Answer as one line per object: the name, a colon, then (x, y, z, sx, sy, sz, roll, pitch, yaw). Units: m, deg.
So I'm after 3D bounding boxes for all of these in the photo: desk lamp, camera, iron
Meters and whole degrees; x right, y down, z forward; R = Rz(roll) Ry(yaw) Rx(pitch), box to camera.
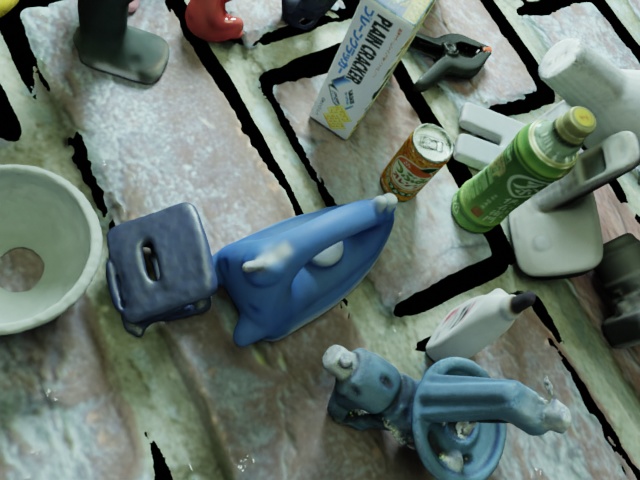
desk lamp: (0.314, -0.155, 0.737, 0.203, 0.213, 0.118, 18, 63, -10)
camera: (0.432, 0.054, 0.749, 0.143, 0.100, 0.137, -18, 74, -24)
iron: (0.006, 0.002, 0.608, 0.259, 0.141, 0.118, -29, 79, -26)

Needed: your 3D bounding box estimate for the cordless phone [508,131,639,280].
cordless phone: (0.319, -0.039, 0.704, 0.094, 0.185, 0.147, 5, 66, -16)

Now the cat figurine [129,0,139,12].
cat figurine: (-0.236, -0.347, 0.693, 0.067, 0.117, 0.128, 32, 62, -3)

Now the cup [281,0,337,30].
cup: (-0.023, -0.322, 0.765, 0.092, 0.095, 0.118, 30, 62, -4)

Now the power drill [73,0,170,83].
power drill: (-0.207, -0.269, 0.618, 0.230, 0.208, 0.075, 15, 64, -12)

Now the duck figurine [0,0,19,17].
duck figurine: (-0.390, -0.302, 0.641, 0.077, 0.086, 0.105, 46, 62, 5)

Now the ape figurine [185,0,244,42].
ape figurine: (-0.130, -0.301, 0.723, 0.076, 0.092, 0.078, -8, 70, -21)

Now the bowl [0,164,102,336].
bowl: (-0.293, 0.017, 0.542, 0.168, 0.074, 0.167, 7, 66, -15)

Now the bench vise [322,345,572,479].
bench vise: (0.105, 0.161, 0.528, 0.208, 0.219, 0.121, 12, 64, -13)

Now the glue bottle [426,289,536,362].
glue bottle: (0.176, 0.085, 0.611, 0.037, 0.173, 0.078, 38, 62, 1)

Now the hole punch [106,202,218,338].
hole punch: (-0.160, 0.029, 0.571, 0.101, 0.091, 0.108, -12, 72, -22)
